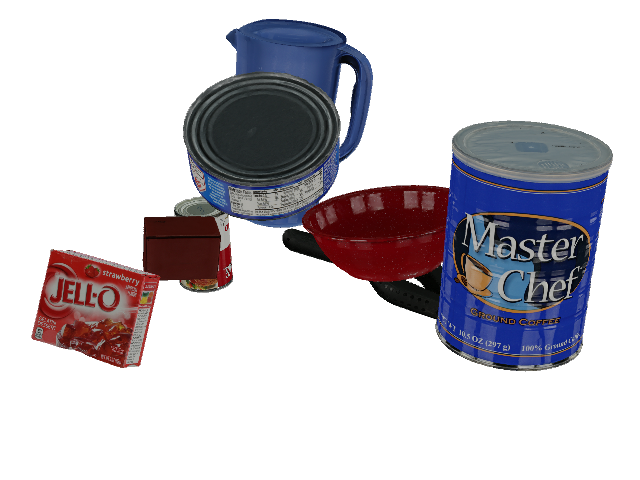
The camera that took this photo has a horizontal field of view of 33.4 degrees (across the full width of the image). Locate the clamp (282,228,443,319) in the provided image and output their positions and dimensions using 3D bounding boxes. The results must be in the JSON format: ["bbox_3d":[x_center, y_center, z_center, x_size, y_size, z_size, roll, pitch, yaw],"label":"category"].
[{"bbox_3d":[0.068,0.026,1.236,0.164,0.036,0.210,-19,50,-38],"label":"clamp"}]

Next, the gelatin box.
[{"bbox_3d":[-0.175,0.052,0.825,0.089,0.073,0.030,15,3,21],"label":"gelatin box"}]

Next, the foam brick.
[{"bbox_3d":[-0.147,0.008,1.124,0.078,0.051,0.053,-1,24,-12],"label":"foam brick"}]

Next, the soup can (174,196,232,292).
[{"bbox_3d":[-0.146,0.004,1.327,0.068,0.102,0.068,-1,25,0],"label":"soup can"}]

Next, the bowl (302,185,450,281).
[{"bbox_3d":[0.066,-0.003,0.996,0.162,0.055,0.162,-7,18,2],"label":"bowl"}]

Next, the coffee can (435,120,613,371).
[{"bbox_3d":[0.134,0.002,0.718,0.103,0.140,0.103,2,24,-1],"label":"coffee can"}]

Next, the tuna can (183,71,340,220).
[{"bbox_3d":[-0.032,-0.052,0.591,0.086,0.086,0.034,0,-38,2],"label":"tuna can"}]

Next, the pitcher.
[{"bbox_3d":[-0.036,-0.141,1.310,0.144,0.243,0.149,-6,26,-25],"label":"pitcher"}]
